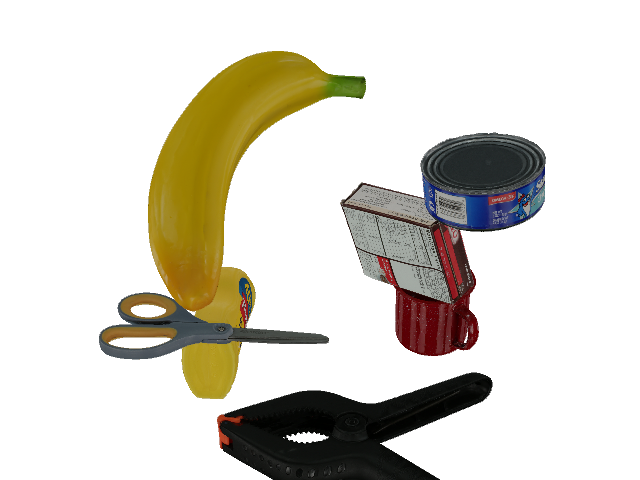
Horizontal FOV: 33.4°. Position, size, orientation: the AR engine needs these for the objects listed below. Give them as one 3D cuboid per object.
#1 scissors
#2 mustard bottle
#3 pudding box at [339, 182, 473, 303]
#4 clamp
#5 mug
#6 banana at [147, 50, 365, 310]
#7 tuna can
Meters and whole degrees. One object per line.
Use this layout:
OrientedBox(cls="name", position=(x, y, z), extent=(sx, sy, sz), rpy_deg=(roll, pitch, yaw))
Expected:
OrientedBox(cls="scissors", position=(-0.101, 0.074, 0.973), extent=(0.201, 0.016, 0.096), rpy_deg=(-5, 34, -12))
OrientedBox(cls="mustard bottle", position=(-0.107, 0.084, 1.177), extent=(0.058, 0.096, 0.191), rpy_deg=(2, 27, 4))
OrientedBox(cls="pudding box", position=(0.078, 0.002, 0.969), extent=(0.114, 0.090, 0.039), rpy_deg=(16, 46, 41))
OrientedBox(cls="clamp", position=(0.030, 0.142, 0.789), extent=(0.210, 0.036, 0.164), rpy_deg=(5, 29, 14))
OrientedBox(cls="mug", position=(0.133, 0.080, 1.193), extent=(0.093, 0.081, 0.117), rpy_deg=(-25, 40, -31))
OrientedBox(cls="banana", position=(-0.042, -0.045, 0.529), extent=(0.070, 0.037, 0.197), rpy_deg=(18, 46, 16))
OrientedBox(cls="tuna can", position=(0.114, -0.041, 0.745), extent=(0.086, 0.034, 0.086), rpy_deg=(-6, 31, 4))
